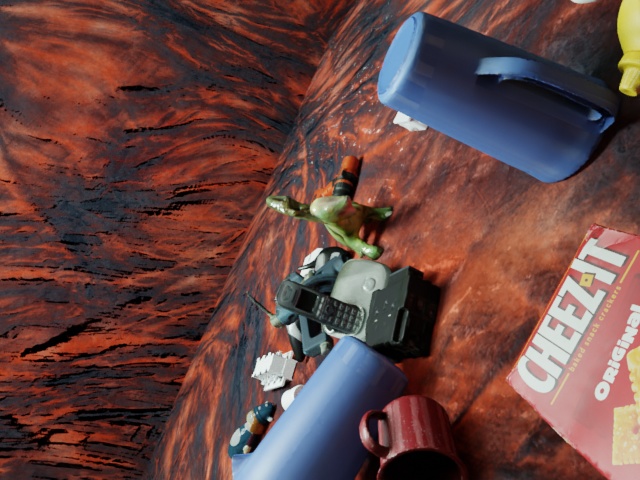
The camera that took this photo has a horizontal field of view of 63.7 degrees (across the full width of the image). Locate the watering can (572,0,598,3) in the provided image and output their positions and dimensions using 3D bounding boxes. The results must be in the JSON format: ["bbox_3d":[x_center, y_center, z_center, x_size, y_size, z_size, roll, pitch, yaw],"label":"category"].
[{"bbox_3d":[0.398,-0.453,0.647,0.221,0.103,0.354,-35,33,60],"label":"watering can"}]

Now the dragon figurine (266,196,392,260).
[{"bbox_3d":[0.003,-0.054,1.081,0.123,0.242,0.410,-71,18,-5],"label":"dragon figurine"}]
